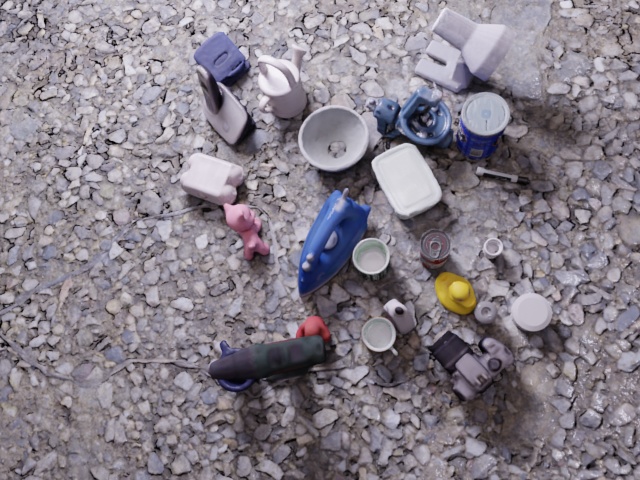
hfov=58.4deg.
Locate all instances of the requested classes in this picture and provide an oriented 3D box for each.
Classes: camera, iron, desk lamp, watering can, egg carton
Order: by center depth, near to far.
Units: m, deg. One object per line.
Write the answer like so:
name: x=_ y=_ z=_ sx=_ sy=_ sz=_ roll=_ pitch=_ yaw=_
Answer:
camera: x=0.309 y=0.245 z=1.195 sx=0.143 sy=0.101 sz=0.136 roll=-42 pitch=75 yaw=-4
iron: x=0.012 y=0.005 z=1.273 sx=0.118 sy=0.141 sz=0.258 roll=27 pitch=81 yaw=13
desk lamp: x=0.327 y=-0.429 z=1.307 sx=0.203 sy=0.214 sz=0.118 roll=28 pitch=81 yaw=13
watering can: x=-0.092 y=-0.384 z=1.359 sx=0.100 sy=0.194 sz=0.173 roll=9 pitch=77 yaw=10
egg carton: x=-0.261 y=-0.146 z=1.384 sx=0.150 sy=0.069 sz=0.107 roll=18 pitch=79 yaw=11

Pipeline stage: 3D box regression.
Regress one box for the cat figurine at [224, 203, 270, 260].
cat figurine: x=-0.172 y=-0.027 z=1.317 sx=0.067 sy=0.118 sz=0.127 roll=-23 pitch=74 yaw=1

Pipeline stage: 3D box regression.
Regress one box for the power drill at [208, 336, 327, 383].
power drill: x=-0.095 y=0.253 z=1.188 sx=0.229 sy=0.208 sz=0.075 roll=-15 pitch=74 yaw=3

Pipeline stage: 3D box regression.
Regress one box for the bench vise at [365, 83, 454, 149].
bench vise: x=0.200 y=-0.279 z=1.281 sx=0.207 sy=0.220 sz=0.121 roll=3 pitch=76 yaw=8

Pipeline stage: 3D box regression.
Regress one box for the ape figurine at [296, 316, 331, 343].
ape figurine: x=-0.015 y=0.202 z=1.252 sx=0.077 sy=0.092 sz=0.076 roll=14 pitch=78 yaw=11

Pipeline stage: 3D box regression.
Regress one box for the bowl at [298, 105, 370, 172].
bowl: x=0.036 y=-0.231 z=1.365 sx=0.167 sy=0.075 sz=0.167 roll=-2 pitch=75 yaw=7

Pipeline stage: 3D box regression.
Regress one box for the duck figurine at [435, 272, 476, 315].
duck figurine: x=0.296 y=0.111 z=1.239 sx=0.077 sy=0.086 sz=0.104 roll=-40 pitch=74 yaw=-4

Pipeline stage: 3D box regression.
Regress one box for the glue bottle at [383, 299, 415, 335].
glue bottle: x=0.165 y=0.155 z=1.199 sx=0.037 sy=0.173 sz=0.078 roll=-41 pitch=74 yaw=-4

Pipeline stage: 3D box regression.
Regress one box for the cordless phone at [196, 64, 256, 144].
cordless phone: x=-0.236 y=-0.325 z=1.366 sx=0.094 sy=0.185 sz=0.147 roll=-42 pitch=74 yaw=-4

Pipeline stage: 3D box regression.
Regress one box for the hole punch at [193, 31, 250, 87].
hole punch: x=-0.247 y=-0.455 z=1.450 sx=0.109 sy=0.091 sz=0.101 roll=-44 pitch=75 yaw=-5

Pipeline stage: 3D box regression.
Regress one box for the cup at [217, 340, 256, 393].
cup: x=-0.178 y=0.275 z=1.252 sx=0.091 sy=0.095 sz=0.117 roll=-32 pitch=74 yaw=-2
